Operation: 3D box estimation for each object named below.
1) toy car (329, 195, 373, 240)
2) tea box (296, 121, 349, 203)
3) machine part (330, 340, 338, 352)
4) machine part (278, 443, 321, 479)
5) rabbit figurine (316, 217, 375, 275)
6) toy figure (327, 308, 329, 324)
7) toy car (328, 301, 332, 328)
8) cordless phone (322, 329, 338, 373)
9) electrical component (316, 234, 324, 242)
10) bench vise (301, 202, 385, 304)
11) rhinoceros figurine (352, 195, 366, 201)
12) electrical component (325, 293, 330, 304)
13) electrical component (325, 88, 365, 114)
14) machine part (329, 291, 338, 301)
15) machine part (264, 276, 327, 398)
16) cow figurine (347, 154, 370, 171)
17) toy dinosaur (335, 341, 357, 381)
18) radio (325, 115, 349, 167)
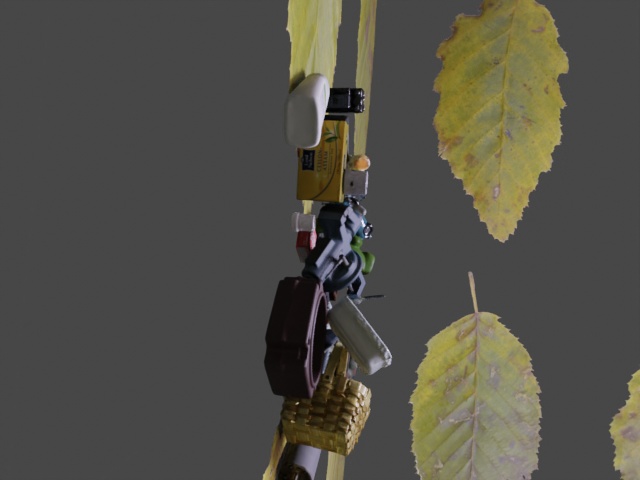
[{"bbox_3d":[0.064,-0.046,1.432,0.103,0.109,0.161,-46,133,-17],"label":"toy car"},{"bbox_3d":[0.006,-0.166,1.141,0.068,0.098,0.169,-25,117,-80],"label":"tea box"},{"bbox_3d":[-0.001,0.324,1.423,0.039,0.084,0.139,-14,-120,67],"label":"machine part"},{"bbox_3d":[-0.039,0.485,1.212,0.243,0.079,0.079,-59,152,-74],"label":"machine part"},{"bbox_3d":[0.048,-0.009,1.324,0.159,0.121,0.170,27,61,-35],"label":"rabbit figurine"},{"bbox_3d":[-0.006,0.187,1.342,0.154,0.058,0.064,35,37,-76],"label":"toy figure"},{"bbox_3d":[0.012,0.270,1.507,0.073,0.056,0.202,73,23,-65],"label":"toy car"},{"bbox_3d":[-0.011,0.310,1.307,0.146,0.089,0.184,19,79,-81],"label":"cordless phone"},{"bbox_3d":[-0.003,-0.004,1.396,0.094,0.021,0.063,-61,154,-72],"label":"electrical component"},{"bbox_3d":[0.052,0.042,1.179,0.240,0.129,0.224,61,40,-38],"label":"bench vise"},{"bbox_3d":[0.075,-0.128,1.554,0.073,0.112,0.190,65,38,-67],"label":"rhinoceros figurine"},{"bbox_3d":[0.000,0.111,1.380,0.075,0.048,0.119,-73,165,-53],"label":"electrical component"},{"bbox_3d":[0.046,-0.326,1.263,0.134,0.115,0.058,-51,140,-74],"label":"electrical component"},{"bbox_3d":[0.024,0.083,1.503,0.179,0.056,0.179,3,91,-82],"label":"machine part"},{"bbox_3d":[-0.040,0.188,1.046,0.200,0.087,0.201,85,14,-49],"label":"machine part"},{"bbox_3d":[0.075,-0.179,1.461,0.167,0.068,0.098,-49,-149,32],"label":"cow figurine"},{"bbox_3d":[0.052,0.415,1.594,0.404,0.131,0.192,83,12,-47],"label":"toy dinosaur"},{"bbox_3d":[0.023,-0.217,1.292,0.230,0.073,0.131,-71,163,-63],"label":"radio"}]
